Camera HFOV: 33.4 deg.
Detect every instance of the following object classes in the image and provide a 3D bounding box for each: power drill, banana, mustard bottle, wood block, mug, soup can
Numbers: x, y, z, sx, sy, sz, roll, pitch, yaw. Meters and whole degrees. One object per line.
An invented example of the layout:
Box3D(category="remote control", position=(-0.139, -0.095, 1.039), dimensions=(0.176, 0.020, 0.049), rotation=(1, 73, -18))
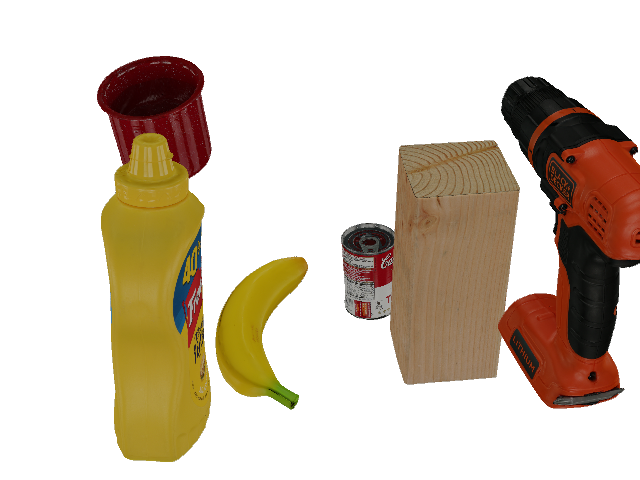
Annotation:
Box3D(category="power drill", position=(0.161, 0.002, 0.711), dimensions=(0.057, 0.188, 0.184), rotation=(-9, 36, -10))
Box3D(category="banana", position=(-0.049, 0.069, 0.875), dimensions=(0.069, 0.037, 0.197), rotation=(18, 32, -10))
Box3D(category="mustard bottle", position=(-0.096, 0.028, 0.628), dimensions=(0.058, 0.192, 0.096), rotation=(3, 28, 4))
Box3D(category="wood block", position=(0.116, 0.022, 0.970), dimensions=(0.090, 0.206, 0.090), rotation=(-4, 34, -5))
Box3D(category="mug", position=(-0.145, -0.111, 0.949), dimensions=(0.093, 0.081, 0.117), rotation=(-16, 44, -8))
Box3D(category="soup can", position=(0.061, 0.039, 1.322), dimensions=(0.068, 0.102, 0.068), rotation=(-2, 33, 1))
